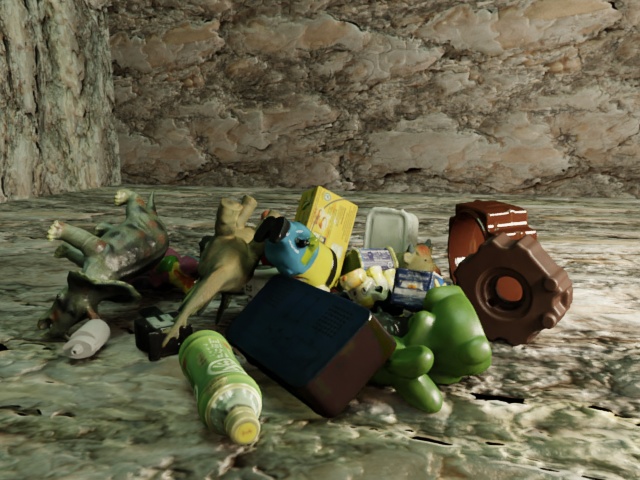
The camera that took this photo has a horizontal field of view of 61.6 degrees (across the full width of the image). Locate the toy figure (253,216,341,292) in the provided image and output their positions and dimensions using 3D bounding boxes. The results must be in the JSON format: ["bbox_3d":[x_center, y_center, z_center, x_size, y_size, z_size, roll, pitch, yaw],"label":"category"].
[{"bbox_3d":[-0.027,0.025,0.839,0.089,0.180,0.082,-44,45,-7],"label":"toy figure"}]

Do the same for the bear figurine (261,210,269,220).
[{"bbox_3d":[-0.064,-0.004,1.288,0.132,0.120,0.195,-2,-13,15],"label":"bear figurine"}]

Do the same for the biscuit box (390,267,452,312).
[{"bbox_3d":[0.177,0.093,0.879,0.063,0.059,0.202,6,-10,27],"label":"biscuit box"}]

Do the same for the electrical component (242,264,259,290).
[{"bbox_3d":[-0.167,0.060,1.136,0.045,0.102,0.078,-5,-30,40],"label":"electrical component"}]

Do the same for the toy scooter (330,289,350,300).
[{"bbox_3d":[-0.050,0.111,0.951,0.184,0.075,0.135,-8,14,-44],"label":"toy scooter"}]

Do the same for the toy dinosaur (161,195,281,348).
[{"bbox_3d":[-0.150,0.038,0.886,0.105,0.198,0.471,28,10,1],"label":"toy dinosaur"}]

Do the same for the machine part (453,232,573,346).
[{"bbox_3d":[0.296,0.079,0.845,0.180,0.179,0.056,9,18,38],"label":"machine part"}]

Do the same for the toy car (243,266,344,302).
[{"bbox_3d":[-0.050,0.087,1.062,0.202,0.073,0.056,-3,12,-11],"label":"toy car"}]

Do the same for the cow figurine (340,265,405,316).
[{"bbox_3d":[0.091,0.097,0.919,0.068,0.098,0.167,-30,-20,24],"label":"cow figurine"}]

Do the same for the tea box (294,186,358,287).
[{"bbox_3d":[-0.002,-0.003,1.011,0.098,0.169,0.068,27,-23,-25],"label":"tea box"}]

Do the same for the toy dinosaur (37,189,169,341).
[{"bbox_3d":[-0.360,0.016,1.002,0.192,0.131,0.405,34,37,2],"label":"toy dinosaur"}]

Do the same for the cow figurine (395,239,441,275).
[{"bbox_3d":[0.159,0.058,1.067,0.085,0.127,0.195,-13,14,-36],"label":"cow figurine"}]

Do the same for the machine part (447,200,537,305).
[{"bbox_3d":[0.312,0.032,0.999,0.087,0.201,0.201,-7,13,-9],"label":"machine part"}]

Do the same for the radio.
[{"bbox_3d":[-0.023,0.131,0.717,0.131,0.073,0.230,-47,31,-19],"label":"radio"}]

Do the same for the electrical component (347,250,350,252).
[{"bbox_3d":[0.034,0.056,1.228,0.115,0.058,0.134,2,7,-13],"label":"electrical component"}]

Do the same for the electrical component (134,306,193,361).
[{"bbox_3d":[-0.257,0.145,0.857,0.075,0.047,0.119,-9,14,-37],"label":"electrical component"}]

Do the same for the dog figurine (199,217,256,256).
[{"bbox_3d":[-0.232,0.051,1.264,0.121,0.172,0.190,24,-35,-18],"label":"dog figurine"}]

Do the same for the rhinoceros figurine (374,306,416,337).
[{"bbox_3d":[0.068,0.141,0.826,0.191,0.073,0.112,3,1,25],"label":"rhinoceros figurine"}]

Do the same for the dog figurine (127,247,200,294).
[{"bbox_3d":[-0.333,0.068,1.103,0.219,0.108,0.191,12,16,38],"label":"dog figurine"}]

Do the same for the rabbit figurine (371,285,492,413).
[{"bbox_3d":[0.132,0.157,0.708,0.170,0.121,0.159,-18,17,7],"label":"rabbit figurine"}]
